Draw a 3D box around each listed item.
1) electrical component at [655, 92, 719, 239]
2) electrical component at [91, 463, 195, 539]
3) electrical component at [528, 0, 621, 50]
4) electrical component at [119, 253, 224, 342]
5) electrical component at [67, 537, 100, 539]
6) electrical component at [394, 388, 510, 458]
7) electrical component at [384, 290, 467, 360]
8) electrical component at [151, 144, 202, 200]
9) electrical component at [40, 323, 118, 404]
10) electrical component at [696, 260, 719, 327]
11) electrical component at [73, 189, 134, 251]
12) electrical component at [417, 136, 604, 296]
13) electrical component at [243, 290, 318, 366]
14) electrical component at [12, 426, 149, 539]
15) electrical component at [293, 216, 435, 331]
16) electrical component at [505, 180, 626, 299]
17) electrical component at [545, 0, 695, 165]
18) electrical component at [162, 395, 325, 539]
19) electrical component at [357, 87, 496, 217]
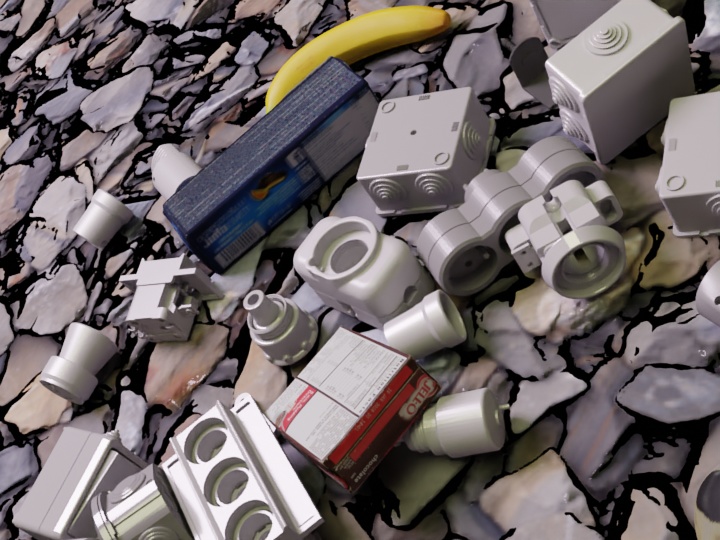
[{"bbox_3d":[0.247,-0.073,0.704,0.100,0.048,0.099,-5,56,33],"label":"electrical component"},{"bbox_3d":[-0.142,0.177,0.734,0.051,0.080,0.080,-35,44,-4],"label":"electrical component"},{"bbox_3d":[0.187,-0.231,0.863,0.096,0.061,0.061,-14,49,23],"label":"electrical component"},{"bbox_3d":[-0.161,0.025,0.895,0.081,0.042,0.063,-6,54,30],"label":"electrical component"},{"bbox_3d":[-0.174,0.243,0.693,0.074,0.052,0.138,-11,74,26],"label":"electrical component"},{"bbox_3d":[0.057,0.101,0.693,0.078,0.040,0.040,-15,49,23],"label":"electrical component"},{"bbox_3d":[0.045,0.041,0.751,0.046,0.040,0.040,-29,45,17],"label":"electrical component"},{"bbox_3d":[-0.167,-0.084,0.985,0.043,0.043,0.081,-43,44,-4],"label":"electrical component"},{"bbox_3d":[-0.235,0.078,0.897,0.045,0.045,0.055,8,61,37],"label":"electrical component"},{"bbox_3d":[0.254,0.014,0.633,0.079,0.044,0.077,-45,44,-6],"label":"electrical component"},{"bbox_3d":[-0.242,-0.046,1.007,0.040,0.040,0.046,26,77,43],"label":"electrical component"},{"bbox_3d":[0.100,-0.048,0.777,0.138,0.052,0.073,-36,44,3],"label":"electrical component"},{"bbox_3d":[-0.064,0.039,0.806,0.048,0.062,0.048,-17,48,20],"label":"electrical component"},{"bbox_3d":[-0.195,0.162,0.791,0.061,0.061,0.096,5,59,36],"label":"electrical component"},{"bbox_3d":[0.000,0.000,0.798,0.095,0.059,0.053,22,69,42],"label":"electrical component"},{"bbox_3d":[0.143,-0.018,0.722,0.078,0.058,0.057,-29,42,10],"label":"electrical component"},{"bbox_3d":[0.184,-0.136,0.763,0.100,0.099,0.048,-39,57,0],"label":"electrical component"},{"bbox_3d":[-0.074,0.153,0.719,0.079,0.063,0.121,-39,44,0],"label":"electrical component"},{"bbox_3d":[0.052,-0.094,0.848,0.100,0.048,0.099,-4,54,31],"label":"electrical component"}]
